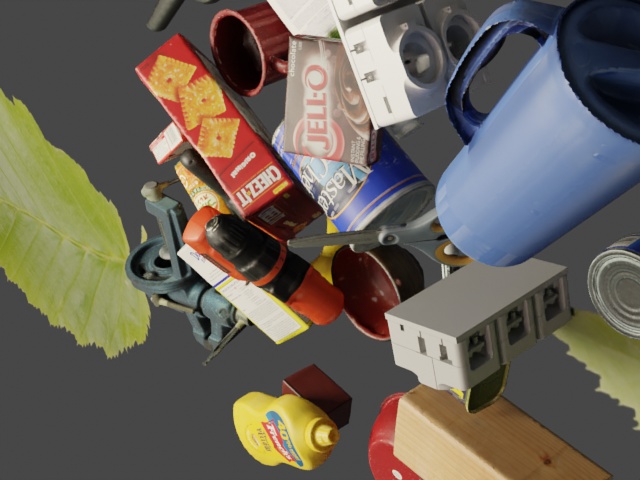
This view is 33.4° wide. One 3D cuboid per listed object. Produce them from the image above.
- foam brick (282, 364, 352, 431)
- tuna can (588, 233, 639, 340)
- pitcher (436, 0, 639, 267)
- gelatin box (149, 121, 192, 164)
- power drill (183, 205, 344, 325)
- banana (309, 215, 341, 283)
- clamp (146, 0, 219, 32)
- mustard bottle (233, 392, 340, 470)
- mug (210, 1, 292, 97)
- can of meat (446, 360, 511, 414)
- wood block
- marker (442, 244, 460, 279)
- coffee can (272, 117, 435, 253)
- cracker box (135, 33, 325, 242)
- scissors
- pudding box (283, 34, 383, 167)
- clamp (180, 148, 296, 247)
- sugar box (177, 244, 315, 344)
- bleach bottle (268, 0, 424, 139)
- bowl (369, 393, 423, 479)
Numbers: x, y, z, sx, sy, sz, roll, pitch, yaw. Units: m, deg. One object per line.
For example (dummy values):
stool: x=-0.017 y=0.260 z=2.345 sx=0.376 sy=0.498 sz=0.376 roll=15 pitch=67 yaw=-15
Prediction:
foam brick: x=-0.005 y=0.208 z=1.364 sx=0.078 sy=0.051 sz=0.053 roll=39 pitch=141 yaw=32
tuna can: x=0.267 y=0.040 z=0.890 sx=0.086 sy=0.033 sz=0.086 roll=33 pitch=137 yaw=37
pitcher: x=0.178 y=-0.079 z=0.843 sx=0.243 sy=0.144 sz=0.149 roll=-52 pitch=54 yaw=57
gelatin box: x=-0.163 y=-0.131 z=1.326 sx=0.089 sy=0.073 sz=0.030 roll=-31 pitch=86 yaw=58
power drill: x=-0.080 y=0.016 z=1.159 sx=0.184 sy=0.057 sz=0.188 roll=39 pitch=174 yaw=-31
banana: x=0.008 y=0.010 z=1.205 sx=0.069 sy=0.037 sz=0.198 roll=21 pitch=139 yaw=-11
clamp: x=-0.158 y=-0.327 z=1.216 sx=0.210 sy=0.036 sz=0.164 roll=6 pitch=117 yaw=50
mustard bottle: x=-0.034 y=0.238 z=1.322 sx=0.192 sy=0.058 sz=0.096 roll=-11 pitch=105 yaw=57
mug: x=-0.048 y=-0.202 z=1.111 sx=0.117 sy=0.081 sz=0.093 roll=30 pitch=135 yaw=40
can of meat: x=0.145 y=0.110 z=1.084 sx=0.084 sy=0.057 sz=0.102 roll=36 pitch=134 yaw=39
wood block: x=0.180 y=0.228 z=1.089 sx=0.206 sy=0.090 sz=0.090 roll=35 pitch=138 yaw=36
marker: x=0.131 y=0.058 z=1.044 sx=0.020 sy=0.020 sz=0.121 roll=131 pitch=144 yaw=-55
coffee can: x=0.033 y=-0.073 z=1.071 sx=0.140 sy=0.102 sz=0.103 roll=52 pitch=145 yaw=17
cracker box: x=-0.095 y=-0.107 z=1.177 sx=0.214 sy=0.072 sz=0.164 roll=54 pitch=-175 yaw=15
scissors: x=0.078 y=0.006 z=1.022 sx=0.096 sy=0.202 sz=0.016 roll=66 pitch=-168 yaw=-45
pudding box: x=0.014 y=-0.130 z=0.991 sx=0.090 sy=0.039 sz=0.113 roll=11 pitch=106 yaw=25
clamp: x=-0.100 y=-0.053 z=1.271 sx=0.171 sy=0.120 sz=0.039 roll=45 pitch=105 yaw=6
sugar box: x=-0.086 y=0.049 z=1.323 sx=0.176 sy=0.048 sz=0.093 roll=45 pitch=146 yaw=-7
bleach bottle: x=0.017 y=-0.206 z=1.034 sx=0.103 sy=0.067 sz=0.251 roll=-37 pitch=83 yaw=47
bowl: x=0.107 y=0.262 z=1.244 sx=0.162 sy=0.055 sz=0.162 roll=32 pitch=136 yaw=38
